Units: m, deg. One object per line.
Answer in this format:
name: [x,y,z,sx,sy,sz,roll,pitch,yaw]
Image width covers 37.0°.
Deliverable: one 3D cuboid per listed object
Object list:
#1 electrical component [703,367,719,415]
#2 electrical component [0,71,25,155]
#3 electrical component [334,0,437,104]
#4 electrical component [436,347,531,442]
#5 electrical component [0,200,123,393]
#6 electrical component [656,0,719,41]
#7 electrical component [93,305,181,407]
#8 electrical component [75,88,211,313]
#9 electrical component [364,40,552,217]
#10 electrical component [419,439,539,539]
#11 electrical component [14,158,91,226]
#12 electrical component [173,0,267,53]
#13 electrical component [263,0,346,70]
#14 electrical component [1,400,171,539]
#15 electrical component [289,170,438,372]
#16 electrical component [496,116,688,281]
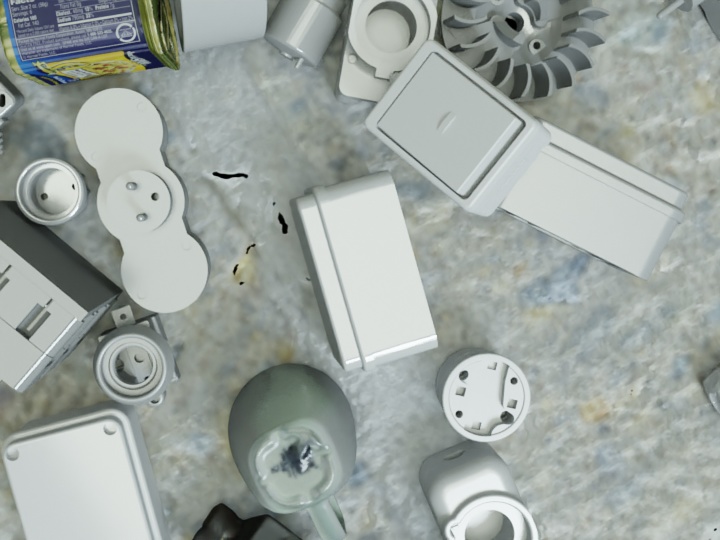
electrical component: [0.261,0.073,0.702,0.062,0.043,0.043,-32,96,-4]
electrical component: [-0.247,-0.106,0.640,0.062,0.061,0.096,-42,104,-1]
electrical component: [0.017,-0.146,0.659,0.050,0.056,0.089,10,93,-6]
electrical component: [0.076,0.077,0.684,0.055,0.047,0.055,0,94,-5]
electrical component: [-0.196,0.012,0.604,0.089,0.150,0.061,41,89,-6]
electrical component: [0.210,-0.187,0.674,0.074,0.052,0.138,-37,96,-1]
electrical component: [-0.137,0.056,0.660,0.048,0.055,0.066,-19,96,-3]
electrical component: [-0.131,-0.041,0.645,0.052,0.074,0.138,-18,95,-3]
electrical component: [0.050,-0.083,0.604,0.096,0.061,0.061,41,101,15]
electrical component: [0.079,0.162,0.684,0.054,0.059,0.095,-23,96,-3]
electrical component: [-0.185,-0.048,0.653,0.040,0.046,0.040,0,94,-5]
electrical component: [-0.079,-0.183,0.625,0.060,0.108,0.108,-7,95,-10]
electrical component: [-0.028,-0.162,0.662,0.040,0.040,0.078,30,91,-6]
electrical component: [-0.166,0.143,0.663,0.078,0.057,0.113,-14,95,-4]
electrical component: [0.000,0.000,0.657,0.057,0.078,0.113,-16,95,-6]
electrical component: [0.134,-0.046,0.665,0.113,0.078,0.057,26,94,-6]
